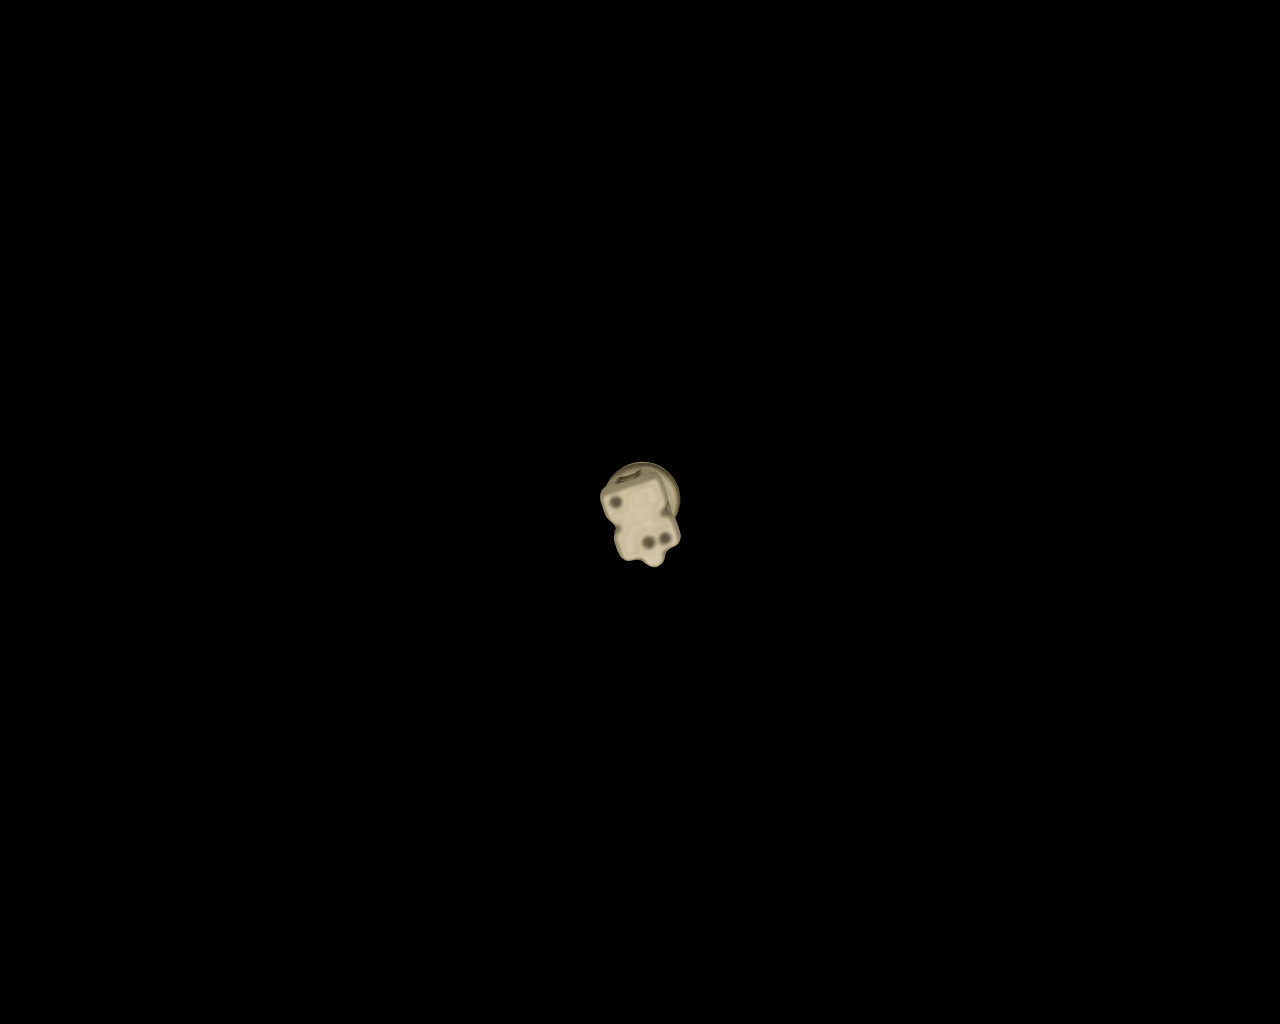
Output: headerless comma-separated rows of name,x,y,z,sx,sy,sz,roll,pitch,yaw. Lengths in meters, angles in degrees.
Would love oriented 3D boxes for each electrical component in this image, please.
electrical component,0.001,-0.003,0.650,0.048,0.066,0.055,-17,16,5
